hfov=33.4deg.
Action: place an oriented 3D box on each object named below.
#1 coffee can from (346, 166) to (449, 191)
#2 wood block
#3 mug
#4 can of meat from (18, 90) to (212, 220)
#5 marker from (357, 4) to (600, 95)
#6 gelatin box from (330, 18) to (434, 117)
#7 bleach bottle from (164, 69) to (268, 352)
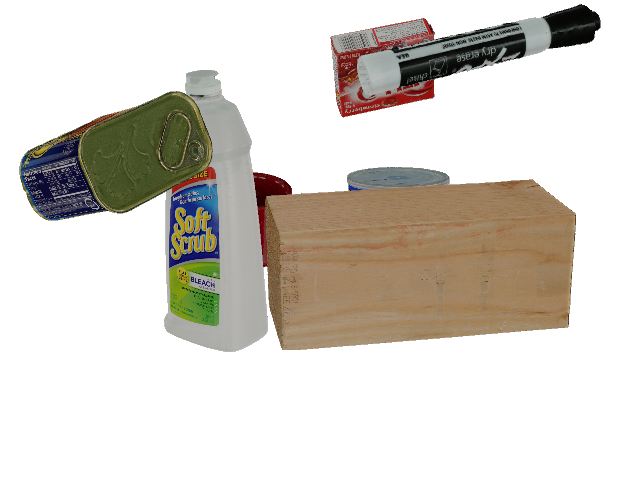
[{"bbox_3d":[0.078,0.003,1.086,0.103,0.140,0.103,0,14,0],"label":"coffee can"},{"bbox_3d":[0.067,0.016,0.773,0.206,0.090,0.091,-4,19,-8],"label":"wood block"},{"bbox_3d":[-0.091,-0.020,1.203,0.117,0.081,0.093,-6,30,-15],"label":"mug"},{"bbox_3d":[-0.138,-0.054,0.709,0.084,0.057,0.101,-7,20,45],"label":"can of meat"},{"bbox_3d":[0.077,-0.091,0.507,0.121,0.020,0.020,-15,3,-11],"label":"marker"},{"bbox_3d":[0.056,-0.153,0.947,0.089,0.030,0.073,-12,-41,-4],"label":"gelatin box"},{"bbox_3d":[-0.103,-0.029,0.966,0.103,0.251,0.067,14,28,36],"label":"bleach bottle"}]
